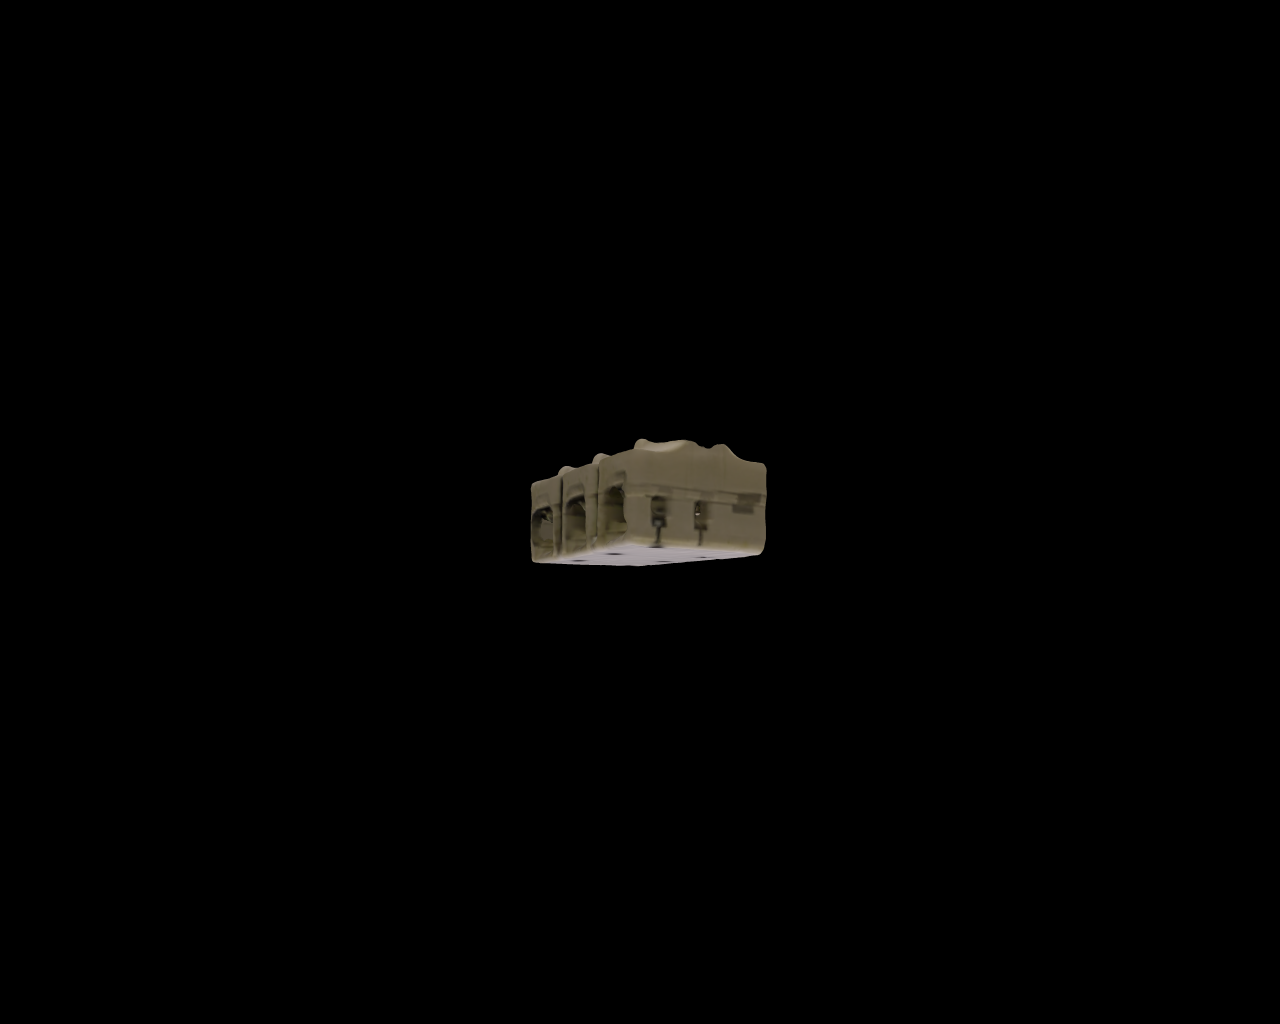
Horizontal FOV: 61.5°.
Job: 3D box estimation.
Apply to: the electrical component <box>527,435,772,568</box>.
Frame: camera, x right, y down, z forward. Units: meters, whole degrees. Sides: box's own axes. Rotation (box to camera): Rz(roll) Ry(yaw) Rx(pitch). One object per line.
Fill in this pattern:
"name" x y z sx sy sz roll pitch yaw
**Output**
"electrical component" 0.001 -0.003 0.650 0.089 0.061 0.150 4 -8 -27
